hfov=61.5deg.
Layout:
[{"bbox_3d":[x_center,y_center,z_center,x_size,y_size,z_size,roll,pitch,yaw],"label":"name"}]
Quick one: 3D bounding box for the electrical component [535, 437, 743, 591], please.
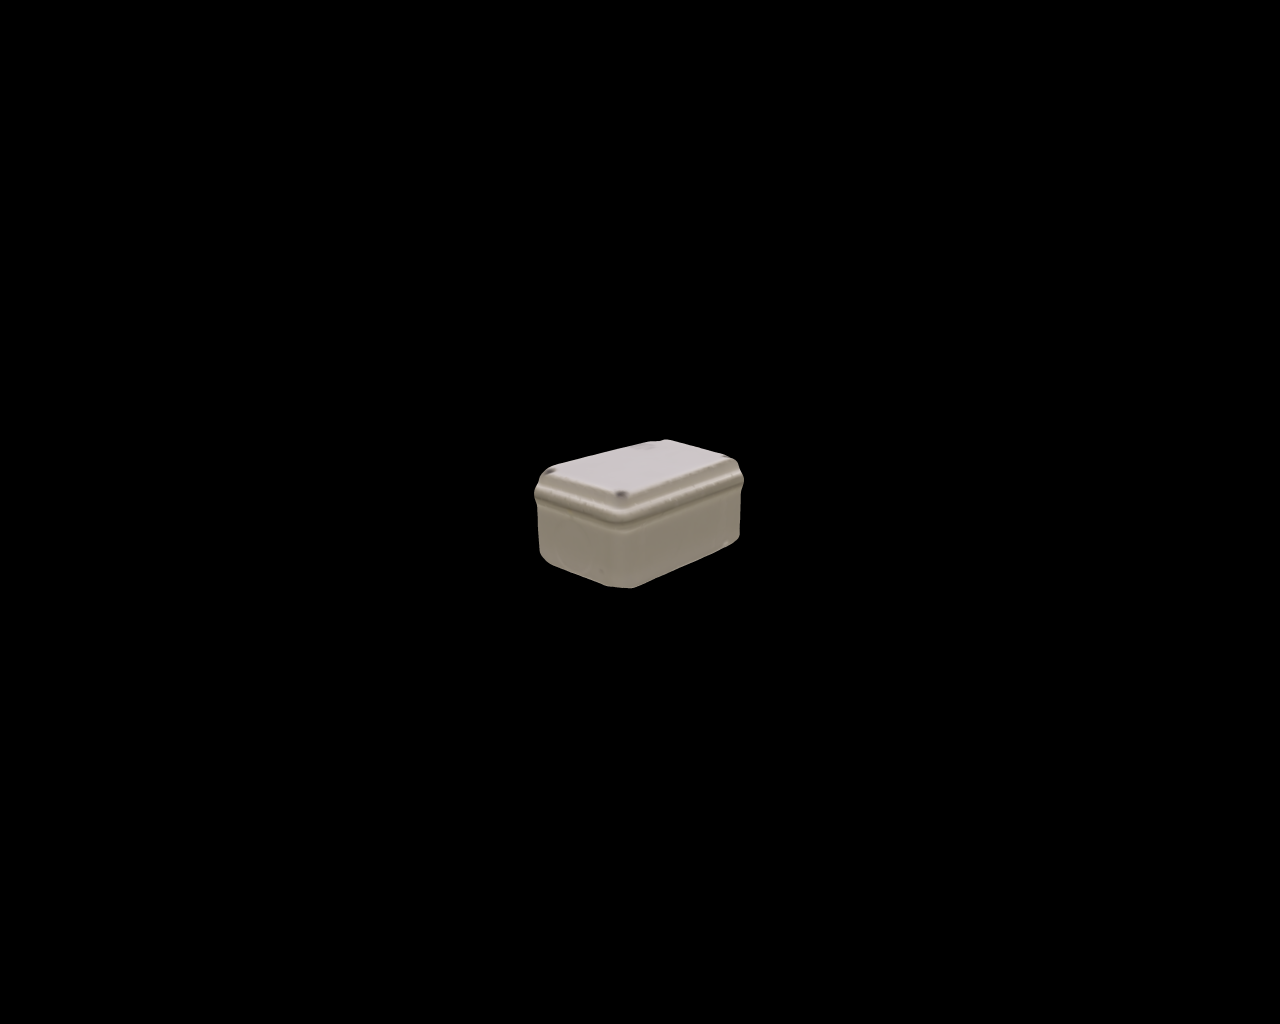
[{"bbox_3d":[0.001,-0.003,0.650,0.078,0.057,0.113,18,26,41],"label":"electrical component"}]
